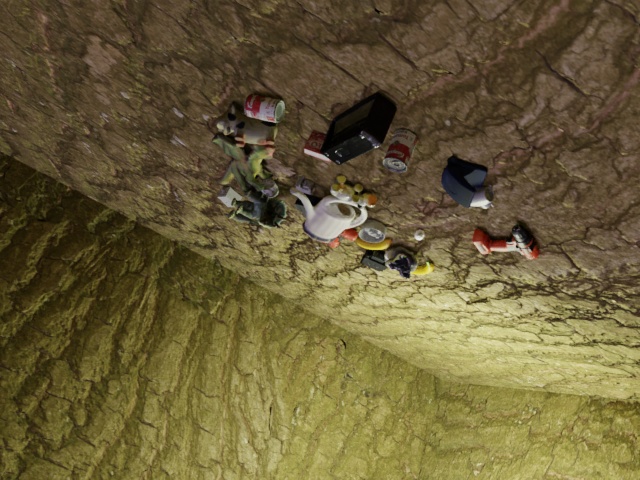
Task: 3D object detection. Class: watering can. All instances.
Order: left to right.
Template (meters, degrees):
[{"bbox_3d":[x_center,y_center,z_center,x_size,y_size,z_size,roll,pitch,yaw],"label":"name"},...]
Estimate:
[{"bbox_3d":[0.006,-0.096,1.898,0.346,0.106,0.220,13,137,-28],"label":"watering can"}]

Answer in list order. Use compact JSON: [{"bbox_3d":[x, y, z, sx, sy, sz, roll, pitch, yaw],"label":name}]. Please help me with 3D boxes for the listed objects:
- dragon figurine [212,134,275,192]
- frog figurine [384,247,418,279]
[{"bbox_3d":[-0.308,-0.298,1.906,0.410,0.124,0.238,3,134,40],"label":"dragon figurine"},{"bbox_3d":[0.334,0.080,2.137,0.137,0.121,0.161,14,-165,3],"label":"frog figurine"}]
